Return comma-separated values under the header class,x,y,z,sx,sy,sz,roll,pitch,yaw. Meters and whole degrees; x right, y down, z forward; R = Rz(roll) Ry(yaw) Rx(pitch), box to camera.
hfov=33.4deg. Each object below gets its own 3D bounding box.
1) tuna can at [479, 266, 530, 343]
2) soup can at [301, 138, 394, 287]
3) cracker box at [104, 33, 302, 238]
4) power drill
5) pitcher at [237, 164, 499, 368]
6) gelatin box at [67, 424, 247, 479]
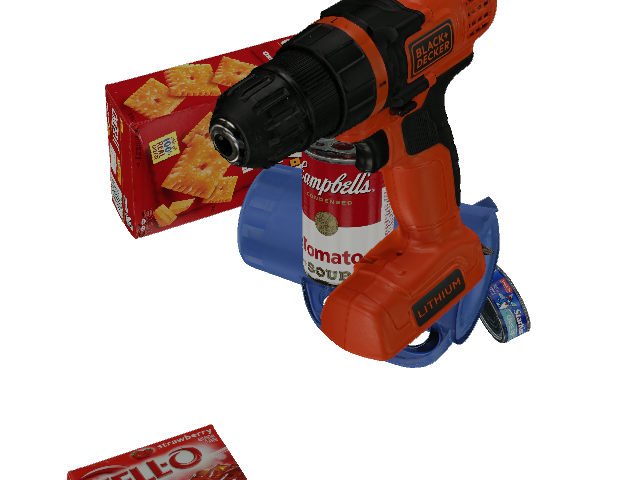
class,x,y,z,sx,sy,sz,roll,pitch,yaw
tuna can,0.201,0.073,1.211,0.033,0.086,0.086,-26,4,-8
soup can,0.019,-0.025,0.772,0.068,0.102,0.068,0,27,0
cracker box,-0.102,-0.102,1.070,0.213,0.072,0.164,-18,-36,-22
power drill,0.028,-0.032,0.547,0.057,0.188,0.184,26,48,37
pitcher,0.042,0.014,1.032,0.243,0.145,0.149,16,22,20
gelatin box,-0.087,0.142,0.585,0.089,0.030,0.073,-15,27,-20
